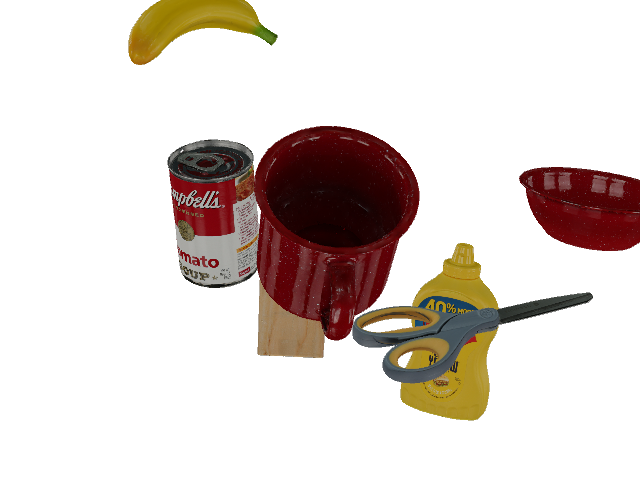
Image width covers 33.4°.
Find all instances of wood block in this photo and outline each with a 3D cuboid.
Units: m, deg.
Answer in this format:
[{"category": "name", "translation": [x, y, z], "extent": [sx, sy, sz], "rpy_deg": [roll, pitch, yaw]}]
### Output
[{"category": "wood block", "translation": [-0.035, 0.040, 1.396], "extent": [0.090, 0.206, 0.091], "rpy_deg": [3, 23, -2]}]

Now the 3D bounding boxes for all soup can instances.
[{"category": "soup can", "translation": [-0.085, -0.022, 0.864], "extent": [0.068, 0.102, 0.068], "rpy_deg": [-1, 32, 0]}]

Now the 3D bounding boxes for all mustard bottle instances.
[{"category": "mustard bottle", "translation": [0.147, 0.097, 1.176], "extent": [0.096, 0.192, 0.058], "rpy_deg": [12, 15, 21]}]

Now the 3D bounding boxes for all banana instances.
[{"category": "banana", "translation": [-0.121, -0.209, 1.021], "extent": [0.070, 0.037, 0.197], "rpy_deg": [45, 38, 19]}]

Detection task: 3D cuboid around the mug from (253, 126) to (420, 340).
[{"category": "mug", "translation": [0.007, 0.004, 0.618], "extent": [0.093, 0.117, 0.081], "rpy_deg": [-2, -36, -9]}]

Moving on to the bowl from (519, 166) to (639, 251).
[{"category": "bowl", "translation": [0.283, -0.030, 1.106], "extent": [0.162, 0.055, 0.162], "rpy_deg": [5, 19, -2]}]

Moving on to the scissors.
[{"category": "scissors", "translation": [0.127, 0.074, 0.839], "extent": [0.201, 0.016, 0.096], "rpy_deg": [-3, 32, -2]}]
